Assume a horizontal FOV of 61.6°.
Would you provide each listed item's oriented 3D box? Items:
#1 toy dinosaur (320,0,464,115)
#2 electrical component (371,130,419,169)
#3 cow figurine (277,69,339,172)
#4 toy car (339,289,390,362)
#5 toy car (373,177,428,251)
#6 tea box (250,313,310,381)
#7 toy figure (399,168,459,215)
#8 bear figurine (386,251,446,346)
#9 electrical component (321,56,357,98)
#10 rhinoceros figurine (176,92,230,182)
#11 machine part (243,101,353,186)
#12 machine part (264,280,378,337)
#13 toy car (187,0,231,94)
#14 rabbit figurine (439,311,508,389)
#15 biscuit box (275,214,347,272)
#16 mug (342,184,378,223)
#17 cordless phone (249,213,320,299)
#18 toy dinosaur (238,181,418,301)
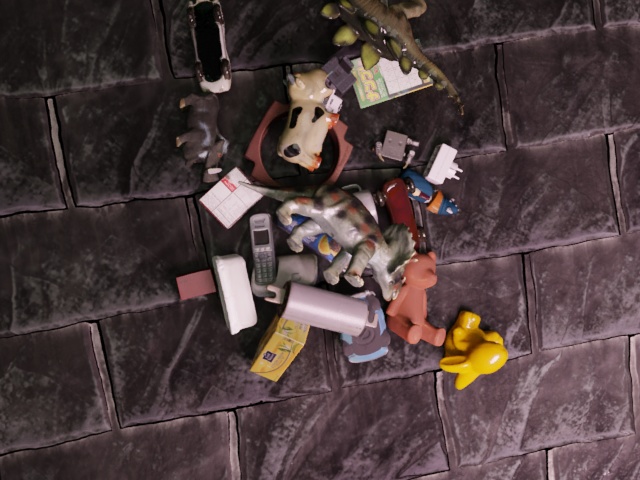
[{"bbox_3d":[0.132,-0.438,1.122,0.471,0.105,0.198,35,57,0],"label":"toy dinosaur"},{"bbox_3d":[0.169,-0.205,1.210,0.102,0.045,0.078,20,92,-8],"label":"electrical component"},{"bbox_3d":[-0.031,-0.250,1.081,0.127,0.085,0.194,20,91,-14],"label":"cow figurine"},{"bbox_3d":[0.086,0.181,1.191,0.109,0.103,0.161,-15,104,-7],"label":"toy car"},{"bbox_3d":[0.179,-0.052,1.196,0.089,0.053,0.201,-26,125,-6],"label":"toy car"},{"bbox_3d":[-0.081,0.212,1.133,0.068,0.169,0.098,25,45,-8],"label":"tea box"},{"bbox_3d":[0.244,-0.103,1.218,0.154,0.058,0.064,37,64,-5],"label":"toy figure"},{"bbox_3d":[0.225,0.121,1.200,0.120,0.132,0.195,16,95,-37],"label":"bear figurine"},{"bbox_3d":[0.040,-0.350,1.149,0.048,0.119,0.075,-45,100,-3],"label":"electrical component"},{"bbox_3d":[-0.250,-0.218,1.147,0.112,0.073,0.190,-2,94,-13],"label":"rhinoceros figurine"},{"bbox_3d":[-0.047,-0.190,1.164,0.201,0.087,0.201,28,88,-8],"label":"machine part"},{"bbox_3d":[0.005,0.137,1.069,0.243,0.079,0.079,17,91,-17],"label":"machine part"},{"bbox_3d":[-0.235,-0.414,1.143,0.074,0.056,0.201,-8,93,0],"label":"toy car"},{"bbox_3d":[0.341,0.247,1.195,0.162,0.173,0.121,-38,101,-8],"label":"rabbit figurine"},{"bbox_3d":[-0.002,-0.004,1.191,0.202,0.063,0.059,35,88,-8],"label":"biscuit box"},{"bbox_3d":[0.064,-0.071,1.191,0.107,0.080,0.109,-17,71,-2],"label":"mug"},{"bbox_3d":[-0.078,0.029,1.142,0.147,0.088,0.184,-7,93,14],"label":"cordless phone"},{"bbox_3d":[0.040,-0.034,1.094,0.405,0.131,0.192,46,62,-2],"label":"toy dinosaur"}]
